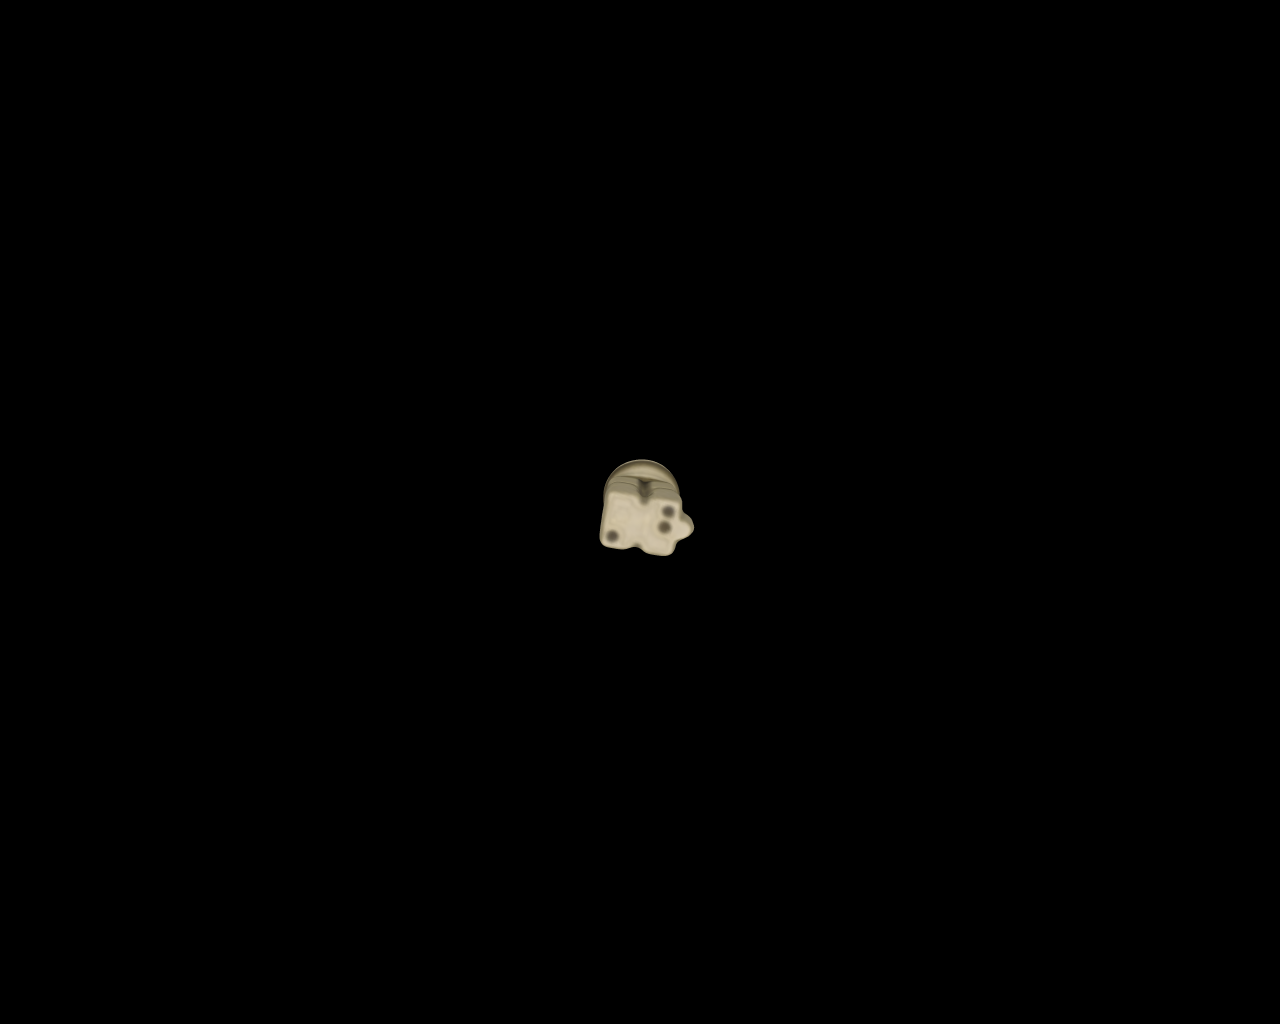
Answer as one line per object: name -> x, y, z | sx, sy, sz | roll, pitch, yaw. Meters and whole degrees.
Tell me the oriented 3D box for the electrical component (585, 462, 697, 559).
electrical component -> 0.001, -0.003, 0.650 | 0.066, 0.048, 0.055 | 10, 20, -3
